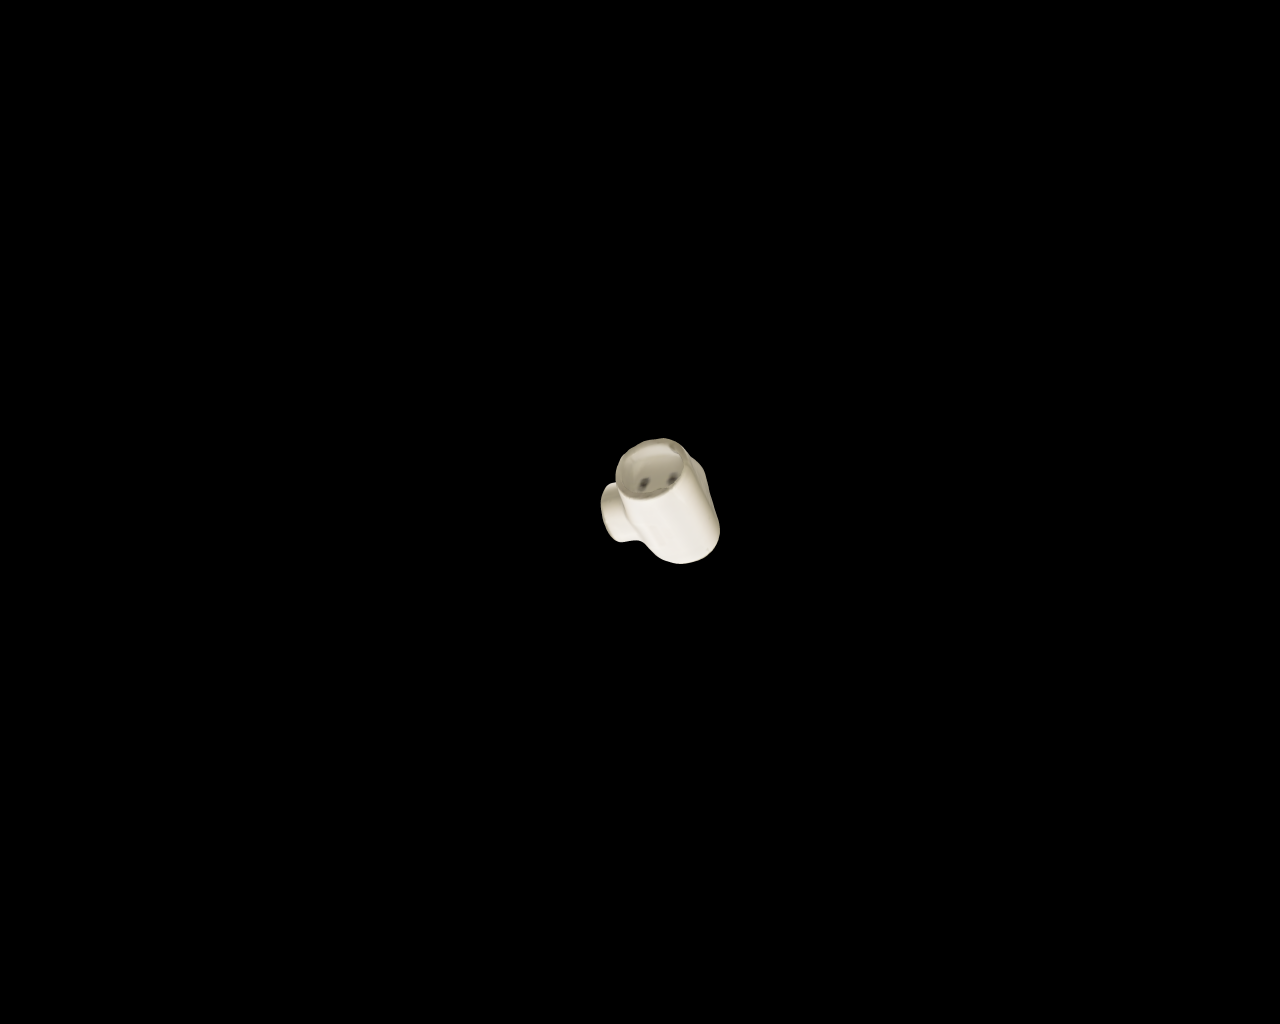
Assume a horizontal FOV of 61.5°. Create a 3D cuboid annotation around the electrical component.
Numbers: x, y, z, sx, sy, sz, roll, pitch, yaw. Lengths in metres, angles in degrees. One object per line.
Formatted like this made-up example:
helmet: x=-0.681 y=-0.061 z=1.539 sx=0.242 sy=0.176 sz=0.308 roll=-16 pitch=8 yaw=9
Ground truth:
electrical component: x=0.001 y=-0.003 z=0.650 sx=0.079 sy=0.043 sz=0.077 roll=-10 pitch=-34 yaw=15
